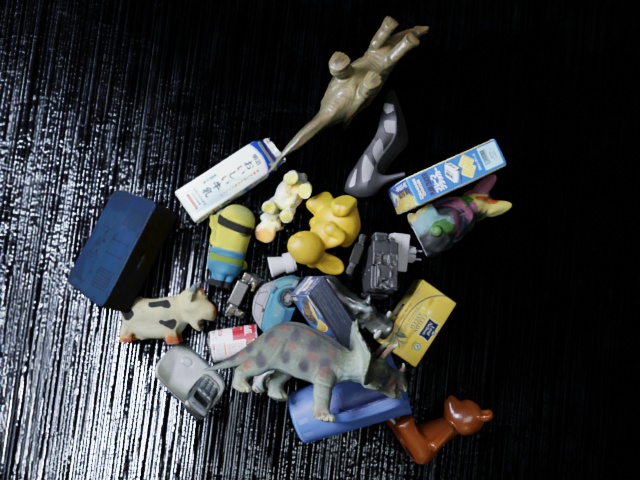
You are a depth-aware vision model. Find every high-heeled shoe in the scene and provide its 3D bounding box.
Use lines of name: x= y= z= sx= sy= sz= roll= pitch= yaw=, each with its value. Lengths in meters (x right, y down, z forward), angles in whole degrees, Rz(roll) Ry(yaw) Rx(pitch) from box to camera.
high-heeled shoe: x=0.121 y=-0.215 z=1.218 sx=0.145 sy=0.086 sz=0.249 roll=-10 pitch=67 yaw=23

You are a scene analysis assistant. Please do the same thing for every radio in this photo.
radio: x=-0.405 y=0.018 z=1.095 sx=0.131 sy=0.073 sz=0.229 roll=21 pitch=81 yaw=29

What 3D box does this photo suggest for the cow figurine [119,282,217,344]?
cow figurine: x=-0.314 y=0.152 z=1.123 sx=0.195 sy=0.085 sz=0.127 roll=1 pitch=88 yaw=-3

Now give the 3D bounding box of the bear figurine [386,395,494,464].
bear figurine: x=0.262 y=0.390 z=1.165 sx=0.196 sy=0.120 sz=0.132 roll=-33 pitch=88 yaw=-9

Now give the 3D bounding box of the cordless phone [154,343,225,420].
cordless phone: x=-0.269 y=0.290 z=1.069 sx=0.146 sy=0.184 sz=0.089 roll=44 pitch=87 yaw=-4

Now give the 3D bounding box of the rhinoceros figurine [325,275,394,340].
rhinoceros figurine: x=0.072 y=0.142 z=1.149 sx=0.190 sy=0.112 sz=0.073 roll=37 pitch=56 yaw=3

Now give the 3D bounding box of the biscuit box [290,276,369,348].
biscuit box: x=0.022 y=0.168 z=1.104 sx=0.063 sy=0.059 sz=0.202 roll=-48 pitch=117 yaw=-35

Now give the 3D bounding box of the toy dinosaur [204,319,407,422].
toy dinosaur: x=-0.038 y=0.225 z=1.034 sx=0.405 sy=0.131 sz=0.192 roll=13 pitch=75 yaw=21

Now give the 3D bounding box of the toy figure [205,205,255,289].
toy figure: x=-0.189 y=0.015 z=1.142 sx=0.089 sy=0.082 sz=0.180 roll=9 pitch=83 yaw=22

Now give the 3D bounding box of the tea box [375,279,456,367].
tea box: x=0.211 y=0.182 z=1.194 sx=0.098 sy=0.068 sz=0.169 roll=34 pitch=83 yaw=-4

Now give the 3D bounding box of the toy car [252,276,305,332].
toy car: x=-0.091 y=0.142 z=1.149 sx=0.103 sy=0.109 sz=0.161 roll=23 pitch=96 yaw=17

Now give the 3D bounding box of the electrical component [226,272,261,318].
electrical component: x=-0.165 y=0.119 z=1.142 sx=0.045 sy=0.078 sz=0.102 roll=26 pitch=81 yaw=0

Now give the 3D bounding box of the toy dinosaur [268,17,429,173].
toy dinosaur: x=0.065 y=-0.312 z=1.130 sx=0.471 sy=0.198 sz=0.105 roll=-41 pitch=84 yaw=-17

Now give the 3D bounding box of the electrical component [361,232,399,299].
electrical component: x=0.128 y=0.054 z=1.161 sx=0.058 sy=0.115 sz=0.134 roll=5 pitch=72 yaw=-9

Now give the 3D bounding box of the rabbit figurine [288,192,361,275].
rabbit figurine: x=-0.002 y=-0.003 z=1.143 sx=0.173 sy=0.122 sz=0.162 roll=-38 pitch=134 yaw=-38

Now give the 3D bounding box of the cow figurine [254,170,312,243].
cow figurine: x=-0.084 y=-0.074 z=1.166 sx=0.068 sy=0.098 sz=0.167 roll=36 pitch=102 yaw=-8

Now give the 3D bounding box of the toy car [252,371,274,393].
toy car: x=-0.065 y=0.253 z=1.151 sx=0.202 sy=0.073 sz=0.056 roll=-38 pitch=96 yaw=-8

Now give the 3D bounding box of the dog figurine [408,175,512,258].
dog figurine: x=0.306 y=-0.058 z=1.169 sx=0.219 sy=0.191 sz=0.108 roll=-30 pitch=85 yaw=8

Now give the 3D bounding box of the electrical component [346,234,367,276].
electrical component: x=0.079 y=0.033 z=1.171 sx=0.021 sy=0.063 sz=0.094 roll=20 pitch=85 yaw=4
